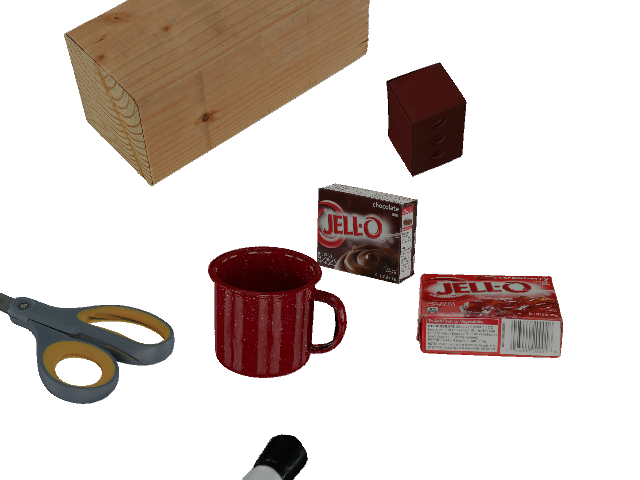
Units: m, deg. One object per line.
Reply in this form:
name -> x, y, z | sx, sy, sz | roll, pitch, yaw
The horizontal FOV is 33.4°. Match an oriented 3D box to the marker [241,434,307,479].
marker -> -0.034, 0.112, 0.416 | 0.020, 0.020, 0.121 | 0, 22, 24

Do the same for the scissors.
scissors -> -0.196, 0.060, 0.697 | 0.202, 0.016, 0.096 | 9, 34, 12

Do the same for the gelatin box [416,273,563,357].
gelatin box -> 0.108, 0.046, 0.689 | 0.089, 0.030, 0.073 | 2, 19, 6

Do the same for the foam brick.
foam brick -> 0.092, -0.105, 0.930 | 0.053, 0.051, 0.078 | -22, -32, -8

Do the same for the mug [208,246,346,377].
mug -> -0.035, 0.062, 0.881 | 0.117, 0.081, 0.093 | 8, 24, 12

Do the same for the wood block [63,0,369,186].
wood block -> -0.069, -0.144, 0.784 | 0.205, 0.090, 0.091 | -35, -29, -22

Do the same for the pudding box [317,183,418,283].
pudding box -> 0.050, -0.009, 1.170 | 0.114, 0.090, 0.039 | 12, 20, 32
